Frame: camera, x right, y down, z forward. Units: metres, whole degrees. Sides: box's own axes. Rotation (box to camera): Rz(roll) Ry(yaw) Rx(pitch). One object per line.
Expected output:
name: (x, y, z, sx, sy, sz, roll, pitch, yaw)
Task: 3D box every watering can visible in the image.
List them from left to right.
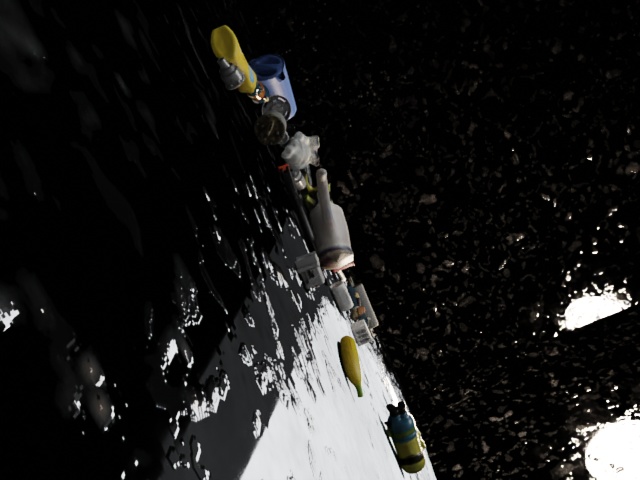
watering can: (0.023, -0.043, 1.427, 0.104, 0.228, 0.342, -13, -19, -1)

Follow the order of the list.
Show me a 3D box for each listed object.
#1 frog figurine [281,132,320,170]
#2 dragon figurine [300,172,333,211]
frog figurine: (-0.085, -0.299, 1.760, 0.161, 0.134, 0.124, -21, 53, -41)
dragon figurine: (0.006, -0.093, 1.843, 0.122, 0.420, 0.237, -6, -39, 10)
